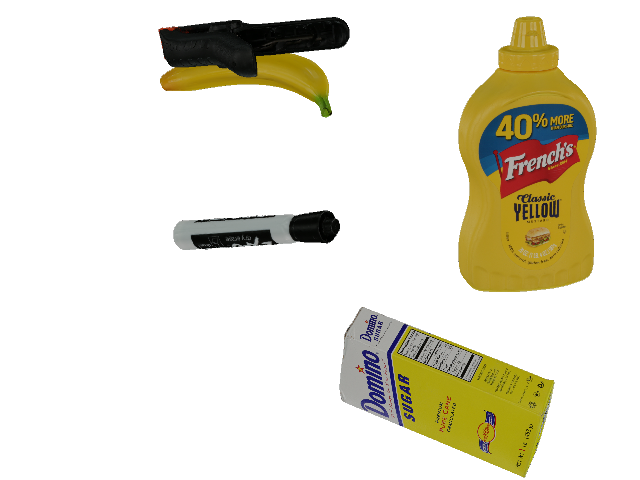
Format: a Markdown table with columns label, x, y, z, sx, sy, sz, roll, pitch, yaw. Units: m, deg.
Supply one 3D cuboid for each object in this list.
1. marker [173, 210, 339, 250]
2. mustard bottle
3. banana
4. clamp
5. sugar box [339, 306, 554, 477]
| label | x | y | z | sx | sy | sz | roll | pitch | yaw |
| --- | --- | --- | --- | --- | --- | --- | --- | --- | --- |
| marker | -0.039 | -0.006 | 0.642 | 0.121 | 0.020 | 0.020 | -3 | -2 | 37 |
| mustard bottle | 0.147 | -0.061 | 0.757 | 0.096 | 0.192 | 0.058 | -5 | 19 | -5 |
| banana | -0.071 | -0.174 | 1.127 | 0.198 | 0.037 | 0.069 | 10 | 44 | 19 |
| clamp | -0.063 | -0.162 | 0.873 | 0.120 | 0.039 | 0.172 | -16 | 23 | -37 |
| sugar box | 0.103 | 0.129 | 0.907 | 0.176 | 0.093 | 0.048 | 18 | 46 | 16 |
